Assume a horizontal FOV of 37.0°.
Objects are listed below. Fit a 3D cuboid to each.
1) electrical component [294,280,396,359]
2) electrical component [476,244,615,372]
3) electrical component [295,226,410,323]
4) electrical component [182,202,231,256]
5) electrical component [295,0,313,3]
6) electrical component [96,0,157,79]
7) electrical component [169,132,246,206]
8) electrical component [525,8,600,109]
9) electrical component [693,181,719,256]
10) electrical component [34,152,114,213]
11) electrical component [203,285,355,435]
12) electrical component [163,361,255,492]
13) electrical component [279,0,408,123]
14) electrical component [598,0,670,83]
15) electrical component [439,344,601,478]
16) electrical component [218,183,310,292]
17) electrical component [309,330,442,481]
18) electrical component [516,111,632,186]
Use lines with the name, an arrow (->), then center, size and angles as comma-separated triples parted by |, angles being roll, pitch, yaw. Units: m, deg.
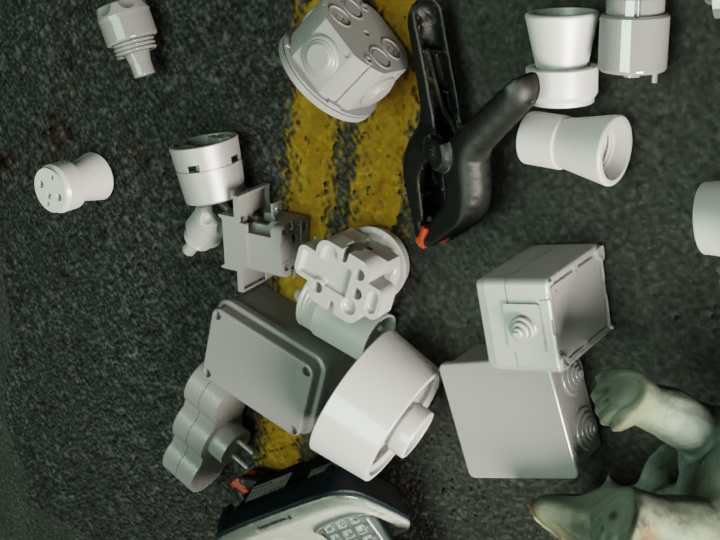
electrical component -> -0.017, 0.036, 0.835 | 0.081, 0.043, 0.043 | 28, 123, 26
electrical component -> 0.114, 0.025, 0.695 | 0.061, 0.096, 0.061 | 0, 108, 37
electrical component -> 0.000, 0.000, 0.798 | 0.078, 0.057, 0.058 | 31, 124, 24
electrical component -> -0.131, -0.032, 0.900 | 0.035, 0.035, 0.061 | 53, 132, 8
electrical component -> -0.028, -0.217, 0.742 | 0.062, 0.048, 0.048 | -21, 95, 34
electrical component -> -0.185, -0.188, 0.873 | 0.043, 0.043, 0.062 | -10, 103, 39
electrical component -> -0.120, -0.081, 0.860 | 0.055, 0.055, 0.047 | 3, 113, 36
electrical component -> 0.124, -0.130, 0.660 | 0.045, 0.045, 0.055 | 11, 114, 34
electrical component -> 0.239, -0.013, 0.620 | 0.077, 0.043, 0.079 | 0, 108, 37
electrical component -> -0.256, -0.078, 0.963 | 0.045, 0.055, 0.045 | 15, 116, 32
electrical component -> -0.067, 0.073, 0.878 | 0.113, 0.057, 0.078 | 29, 123, 25
electrical component -> -0.123, 0.147, 0.953 | 0.074, 0.052, 0.138 | 36, 126, 21
electrical component -> -0.011, -0.145, 0.735 | 0.051, 0.080, 0.080 | -41, 81, 34
electrical component -> 0.161, -0.148, 0.628 | 0.040, 0.040, 0.078 | 12, 114, 33
electrical component -> 0.114, 0.096, 0.755 | 0.100, 0.048, 0.099 | -8, 103, 39
electrical component -> -0.074, -0.024, 0.855 | 0.064, 0.042, 0.081 | 13, 116, 31
electrical component -> 0.019, 0.106, 0.797 | 0.060, 0.108, 0.108 | 34, 125, 15
electrical component -> 0.132, -0.080, 0.677 | 0.065, 0.044, 0.044 | 15, 117, 37
